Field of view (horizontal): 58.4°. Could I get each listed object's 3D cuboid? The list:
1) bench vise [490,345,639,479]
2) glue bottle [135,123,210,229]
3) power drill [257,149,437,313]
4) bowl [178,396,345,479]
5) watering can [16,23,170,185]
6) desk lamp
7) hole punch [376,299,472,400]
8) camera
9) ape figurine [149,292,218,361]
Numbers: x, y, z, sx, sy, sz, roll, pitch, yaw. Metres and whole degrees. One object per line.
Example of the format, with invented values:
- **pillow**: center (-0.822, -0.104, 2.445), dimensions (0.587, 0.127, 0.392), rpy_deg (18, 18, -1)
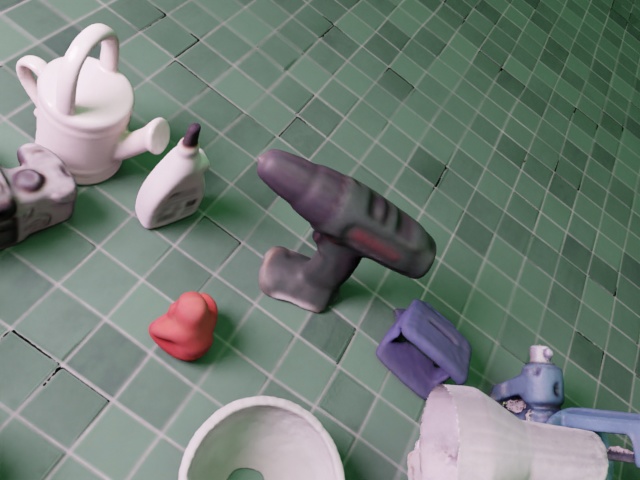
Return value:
- **bench vise**: center (0.296, 0.222, 0.678), dimensions (0.122, 0.219, 0.207), rpy_deg (-11, 67, -32)
- **glue bottle**: center (-0.159, -0.075, 0.649), dimensions (0.078, 0.173, 0.037), rpy_deg (-23, 74, -35)
- **power drill**: center (0.006, 0.002, 0.665), dimensions (0.230, 0.208, 0.075), rpy_deg (20, 54, -15)
- **bowl**: center (-0.063, 0.246, 0.569), dimensions (0.168, 0.074, 0.167), rpy_deg (13, 57, -20)
- **watering can**: center (-0.250, -0.152, 0.634), dimensions (0.173, 0.193, 0.101), rpy_deg (14, 56, -19)
- **desk lamp**: center (0.176, 0.238, 0.609), dimensions (0.204, 0.213, 0.118), rpy_deg (15, 56, -19)
- **hole punch**: center (0.142, 0.131, 0.734), dimensions (0.108, 0.091, 0.101), rpy_deg (41, 52, 0)
- **camera**: center (-0.348, -0.069, 0.593), dimensions (0.143, 0.100, 0.137), rpy_deg (-31, 79, -37)
- **ape figurine**: center (-0.141, 0.085, 0.614), dimensions (0.078, 0.092, 0.076), rpy_deg (-7, 65, -30)
